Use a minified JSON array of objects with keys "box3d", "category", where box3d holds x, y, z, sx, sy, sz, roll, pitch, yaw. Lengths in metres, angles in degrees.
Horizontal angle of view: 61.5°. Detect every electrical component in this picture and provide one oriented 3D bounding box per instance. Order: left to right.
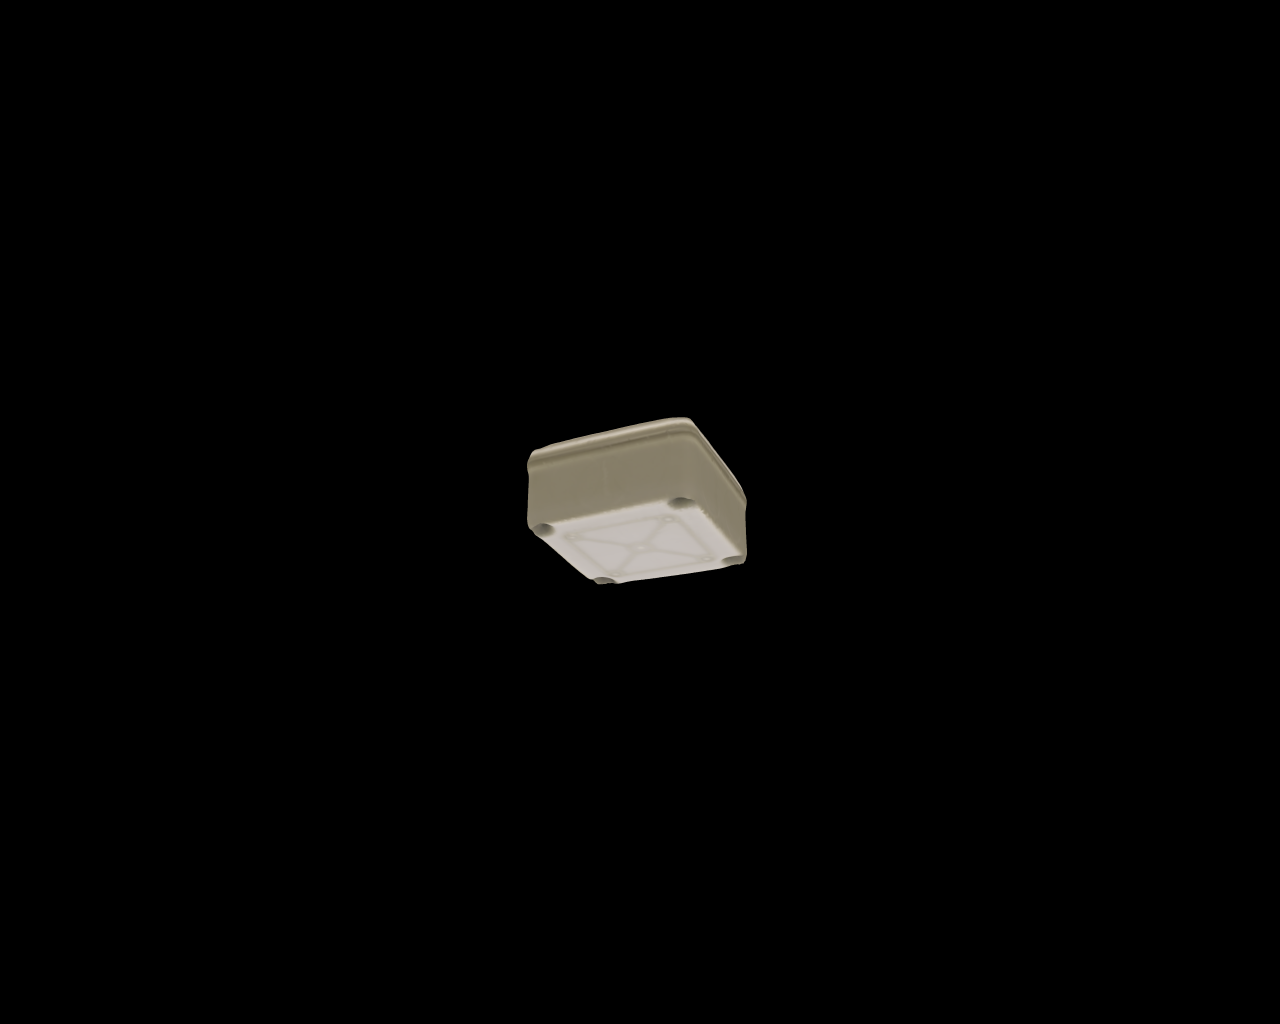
[{"box3d":[0.001,-0.003,0.650,0.109,0.056,0.108,-10,-28,20],"category":"electrical component"}]
